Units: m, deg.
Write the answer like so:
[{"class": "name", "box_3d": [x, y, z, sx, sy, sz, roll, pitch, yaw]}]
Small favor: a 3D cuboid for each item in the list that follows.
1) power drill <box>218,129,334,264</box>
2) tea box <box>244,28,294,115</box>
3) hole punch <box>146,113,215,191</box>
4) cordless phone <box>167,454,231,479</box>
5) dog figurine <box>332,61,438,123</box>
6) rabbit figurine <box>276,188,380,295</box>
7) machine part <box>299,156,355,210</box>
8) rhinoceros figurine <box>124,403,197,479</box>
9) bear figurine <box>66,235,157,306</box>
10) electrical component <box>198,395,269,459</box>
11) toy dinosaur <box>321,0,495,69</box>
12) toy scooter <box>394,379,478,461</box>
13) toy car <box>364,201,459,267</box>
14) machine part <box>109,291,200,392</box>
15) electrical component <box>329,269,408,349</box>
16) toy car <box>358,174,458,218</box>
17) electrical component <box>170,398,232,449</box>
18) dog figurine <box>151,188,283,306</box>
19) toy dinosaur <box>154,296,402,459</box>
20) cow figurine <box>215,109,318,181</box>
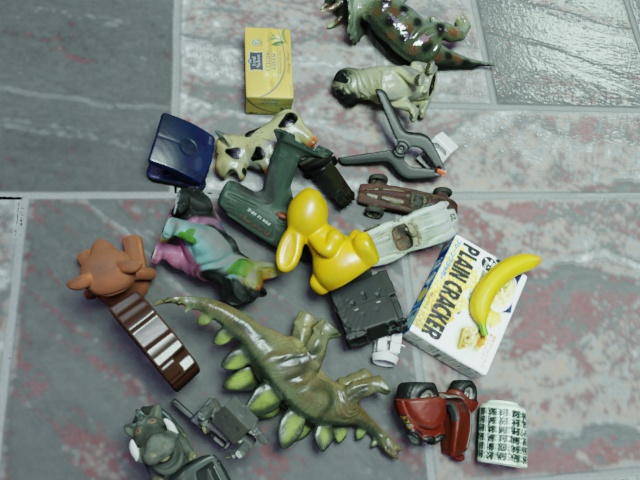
[{"class": "power drill", "box_3d": [-0.053, -0.083, 0.976, 0.232, 0.086, 0.207, 25, 109, -8]}, {"class": "tea box", "box_3d": [-0.107, -0.346, 1.106, 0.098, 0.068, 0.169, -2, 72, -10]}, {"class": "hole punch", "box_3d": [-0.261, -0.164, 1.009, 0.116, 0.092, 0.142, 12, 66, -9]}, {"class": "cordless phone", "box_3d": [-0.212, 0.434, 0.821, 0.184, 0.088, 0.146, -30, 79, -6]}, {"class": "dog figurine", "box_3d": [0.138, -0.333, 1.135, 0.191, 0.121, 0.172, 19, 24, 21]}, {"class": "rabbit figurine", "box_3d": [-0.002, -0.003, 0.929, 0.162, 0.122, 0.173, -29, 101, 9]}, {"class": "machine part", "box_3d": [0.018, -0.122, 1.059, 0.084, 0.039, 0.139, -25, 65, -21]}, {"class": "rhinoceros figurine", "box_3d": [-0.240, 0.293, 0.801, 0.073, 0.190, 0.112, -27, 96, -20]}, {"class": "bear figurine", "box_3d": [-0.340, 0.041, 0.865, 0.120, 0.195, 0.132, -22, 75, -12]}, {"class": "electrical component", "box_3d": [-0.134, 0.281, 0.807, 0.102, 0.078, 0.045, 48, 42, 2]}, {"class": "toy dinosaur", "box_3d": [0.186, -0.451, 1.169, 0.405, 0.131, 0.192, 37, 82, 0]}, {"class": "toy scooter", "box_3d": [0.204, 0.307, 0.912, 0.184, 0.075, 0.135, 9, 75, -33]}, {"class": "toy car", "box_3d": [0.164, -0.011, 1.013, 0.202, 0.056, 0.073, -21, 97, 0]}, {"class": "machine part", "box_3d": [-0.259, 0.160, 0.852, 0.056, 0.179, 0.179, -39, 81, -21]}, {"class": "electrical component", "box_3d": [0.081, 0.114, 0.958, 0.115, 0.058, 0.134, -19, 55, -4]}, {"class": "toy car", "box_3d": [0.177, -0.076, 1.066, 0.202, 0.053, 0.089, 13, 73, -6]}, {"class": "electrical component", "box_3d": [-0.181, 0.285, 0.871, 0.119, 0.074, 0.048, 39, 70, 9]}, {"class": "dog figurine", "box_3d": [-0.173, 0.019, 0.946, 0.219, 0.108, 0.192, 26, 36, -17]}, {"class": "toy dinosaur", "box_3d": [-0.048, 0.214, 0.878, 0.471, 0.105, 0.198, 43, 72, -5]}, {"class": "cow figurine", "box_3d": [-0.116, -0.180, 1.031, 0.195, 0.085, 0.127, -34, 88, -4]}]
